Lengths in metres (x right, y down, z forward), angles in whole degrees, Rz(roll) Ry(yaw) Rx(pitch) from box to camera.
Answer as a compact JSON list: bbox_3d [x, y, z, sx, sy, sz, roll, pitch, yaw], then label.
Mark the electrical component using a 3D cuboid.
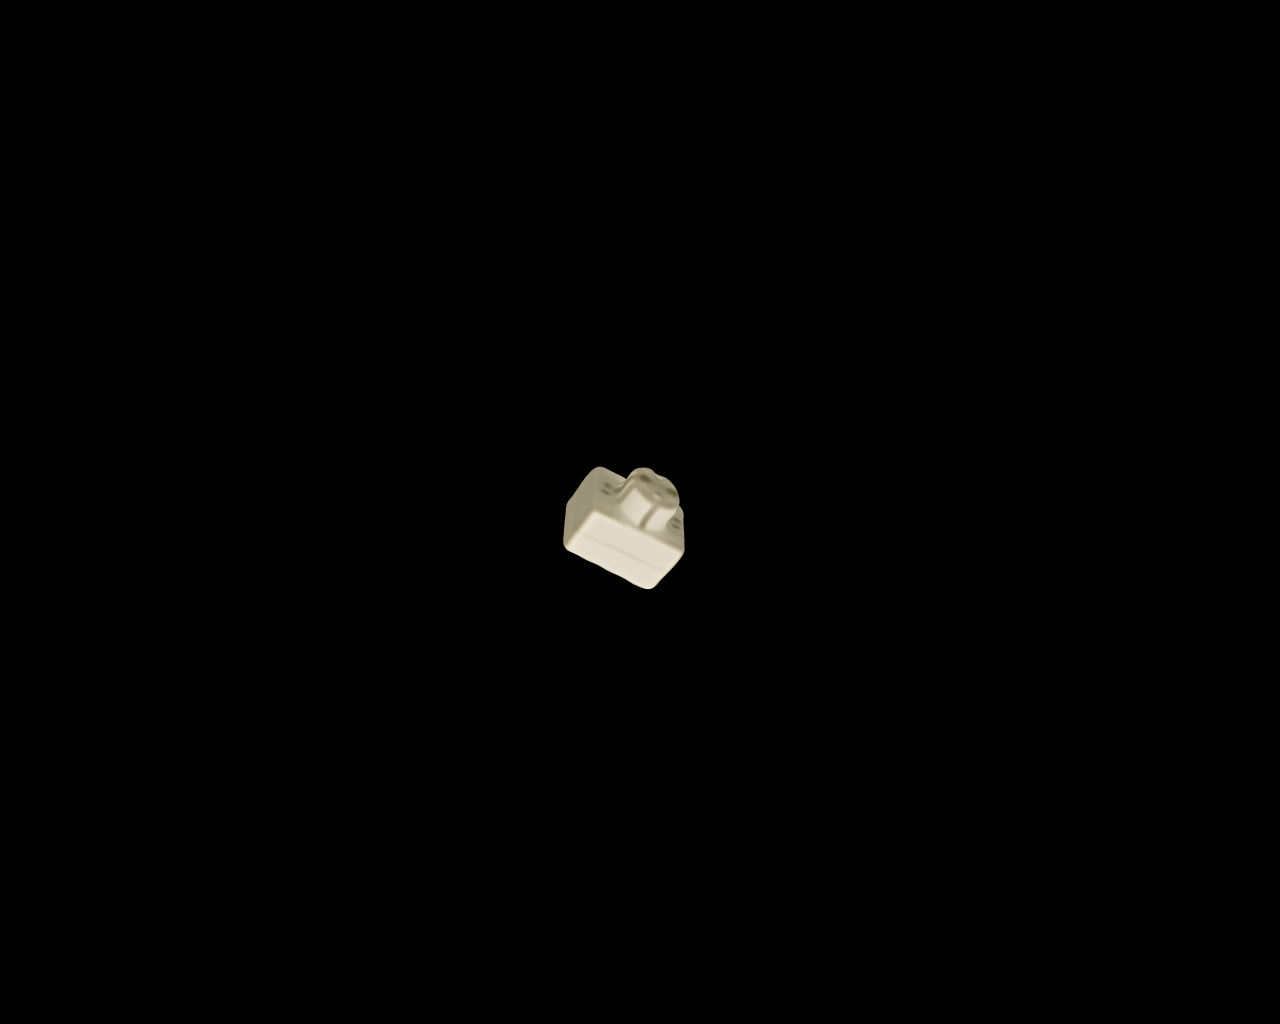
[{"bbox_3d":[0.001,-0.003,0.650,0.066,0.076,0.047,27,33,-19],"label":"electrical component"}]
